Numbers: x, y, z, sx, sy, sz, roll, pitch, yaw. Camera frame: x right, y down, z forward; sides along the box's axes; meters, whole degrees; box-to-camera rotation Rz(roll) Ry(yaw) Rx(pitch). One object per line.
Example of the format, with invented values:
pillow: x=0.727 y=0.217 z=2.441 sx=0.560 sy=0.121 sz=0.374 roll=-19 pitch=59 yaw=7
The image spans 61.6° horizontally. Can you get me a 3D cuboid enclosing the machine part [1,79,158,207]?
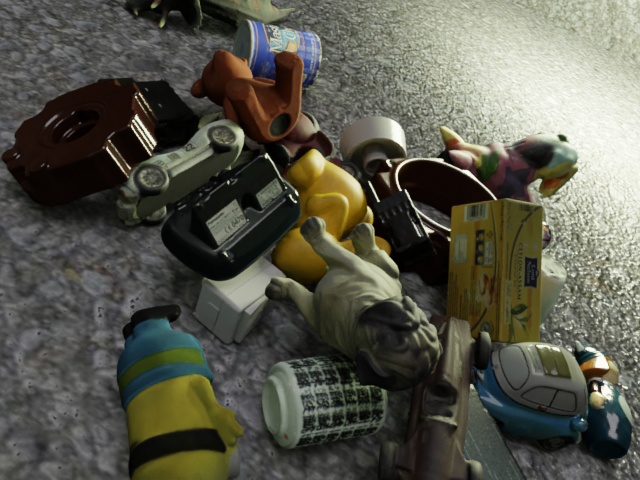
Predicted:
machine part: x=-0.278 y=-0.120 z=0.634 sx=0.179 sy=0.056 sz=0.179 roll=-10 pitch=47 yaw=11

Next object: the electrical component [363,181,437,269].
electrical component: x=0.100 y=-0.029 z=0.687 sx=0.048 sy=0.074 sz=0.119 roll=-25 pitch=61 yaw=9

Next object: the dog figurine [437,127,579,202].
dog figurine: x=0.309 y=-0.141 z=0.932 sx=0.219 sy=0.191 sz=0.108 roll=22 pitch=43 yaw=-28

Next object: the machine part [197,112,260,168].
machine part: x=-0.140 y=-0.136 z=0.799 sx=0.084 sy=0.039 sz=0.139 roll=-20 pitch=58 yaw=-35

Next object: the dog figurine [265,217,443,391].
dog figurine: x=0.061 y=0.076 z=0.530 sx=0.172 sy=0.121 sz=0.191 roll=4 pitch=27 yaw=-43

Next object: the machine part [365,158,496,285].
machine part: x=0.178 y=-0.037 z=0.813 sx=0.201 sy=0.087 sz=0.201 roll=-5 pitch=47 yaw=-33

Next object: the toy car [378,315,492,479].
toy car: x=0.114 y=0.151 z=0.511 sx=0.089 sy=0.053 sz=0.202 roll=9 pitch=50 yaw=15

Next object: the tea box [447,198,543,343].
tea box: x=0.216 y=0.039 z=0.668 sx=0.068 sy=0.098 sz=0.169 roll=6 pitch=86 yaw=-27

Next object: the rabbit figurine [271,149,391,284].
rabbit figurine: x=-0.001 y=-0.002 z=0.671 sx=0.162 sy=0.122 sz=0.173 roll=38 pitch=36 yaw=-9

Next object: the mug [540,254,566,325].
mug: x=0.275 y=0.063 z=0.735 sx=0.110 sy=0.107 sz=0.081 roll=40 pitch=40 yaw=15

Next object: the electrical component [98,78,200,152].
electrical component: x=-0.260 y=-0.179 z=0.771 sx=0.134 sy=0.058 sz=0.115 roll=-21 pitch=55 yaw=-41

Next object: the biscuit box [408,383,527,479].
biscuit box: x=0.159 y=0.238 z=0.518 sx=0.063 sy=0.059 sz=0.203 roll=0 pitch=46 yaw=-25

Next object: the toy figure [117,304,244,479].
toy figure: x=-0.131 y=0.143 z=0.462 sx=0.089 sy=0.082 sz=0.180 roll=-17 pitch=58 yaw=-24

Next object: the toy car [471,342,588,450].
toy car: x=0.242 y=0.162 z=0.613 sx=0.162 sy=0.102 sz=0.109 roll=17 pitch=39 yaw=-12

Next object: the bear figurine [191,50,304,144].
bear figurine: x=-0.114 y=-0.231 z=0.784 sx=0.120 sy=0.131 sz=0.196 roll=-33 pitch=60 yaw=-16

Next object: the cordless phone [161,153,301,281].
cordless phone: x=-0.126 y=-0.026 z=0.611 sx=0.146 sy=0.184 sz=0.088 roll=-44 pitch=117 yaw=-33

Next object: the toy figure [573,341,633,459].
toy figure: x=0.347 y=0.191 z=0.668 sx=0.058 sy=0.064 sz=0.154 roll=11 pitch=42 yaw=10

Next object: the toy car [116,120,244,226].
toy car: x=-0.173 y=-0.087 z=0.678 sx=0.056 sy=0.073 sz=0.202 roll=41 pitch=53 yaw=12

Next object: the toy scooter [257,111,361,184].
toy scooter: x=-0.034 y=-0.126 z=0.815 sx=0.135 sy=0.075 sz=0.184 roll=-25 pitch=64 yaw=-39

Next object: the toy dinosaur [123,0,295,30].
toy dinosaur: x=-0.190 y=-0.499 z=1.123 sx=0.405 sy=0.131 sz=0.192 roll=0 pitch=58 yaw=-33
